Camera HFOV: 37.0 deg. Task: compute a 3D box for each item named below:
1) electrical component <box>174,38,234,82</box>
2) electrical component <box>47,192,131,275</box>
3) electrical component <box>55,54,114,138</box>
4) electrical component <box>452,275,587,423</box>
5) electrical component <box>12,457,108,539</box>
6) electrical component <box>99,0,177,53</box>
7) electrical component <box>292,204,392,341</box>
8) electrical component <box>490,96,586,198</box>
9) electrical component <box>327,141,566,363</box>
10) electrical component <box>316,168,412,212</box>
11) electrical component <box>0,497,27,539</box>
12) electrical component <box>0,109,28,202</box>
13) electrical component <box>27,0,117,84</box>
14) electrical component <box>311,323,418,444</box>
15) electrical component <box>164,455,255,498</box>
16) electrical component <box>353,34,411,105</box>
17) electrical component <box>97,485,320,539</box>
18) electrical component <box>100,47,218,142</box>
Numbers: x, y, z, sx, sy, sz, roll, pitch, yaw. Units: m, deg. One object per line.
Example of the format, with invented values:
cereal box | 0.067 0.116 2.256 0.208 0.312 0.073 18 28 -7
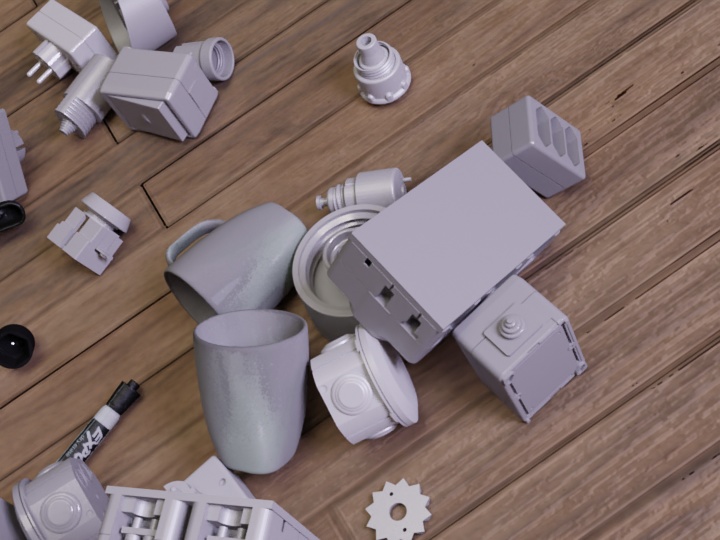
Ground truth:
electrical component | -0.148 -0.198 1.014 0.046 0.040 0.040 2 61 28
electrical component | -0.235 -0.034 0.946 0.066 0.048 0.055 33 83 33
electrical component | -0.261 -0.163 1.033 0.043 0.043 0.081 22 70 30
electrical component | 0.106 0.049 0.735 0.062 0.096 0.061 -43 55 -5
electrical component | -0.215 0.180 0.790 0.051 0.080 0.080 -32 55 -6
electrical component | -0.222 -0.255 1.043 0.064 0.099 0.099 -30 55 -6
electrical component | 0.000 0.000 0.827 0.108 0.060 0.108 -9 58 15
electrical component | 0.123 -0.087 0.834 0.077 0.066 0.047 -28 49 39
electrical component | 0.061 -0.013 0.765 0.089 0.061 0.150 47 53 9
electrical component | 0.003 -0.059 0.873 0.078 0.040 0.040 -6 59 18
electrical component | -0.274 0.208 0.751 0.062 0.150 0.089 -29 55 1
electrical component | -0.345 -0.112 1.021 0.047 0.083 0.075 -2 22 20
electrical component | -0.302 -0.217 1.078 0.083 0.047 0.075 34 77 33
electrical component | 0.005 0.081 0.766 0.051 0.080 0.080 -28 55 10
electrical component | -0.123 0.173 0.761 0.083 0.075 0.047 -41 55 -6
electrical component | 0.014 -0.177 0.925 0.048 0.062 0.048 -9 58 15
electrical component | -0.073 0.195 0.661 0.105 0.186 0.060 0 61 21
electrical component | -0.193 -0.162 0.995 0.096 0.061 0.061 10 65 25
